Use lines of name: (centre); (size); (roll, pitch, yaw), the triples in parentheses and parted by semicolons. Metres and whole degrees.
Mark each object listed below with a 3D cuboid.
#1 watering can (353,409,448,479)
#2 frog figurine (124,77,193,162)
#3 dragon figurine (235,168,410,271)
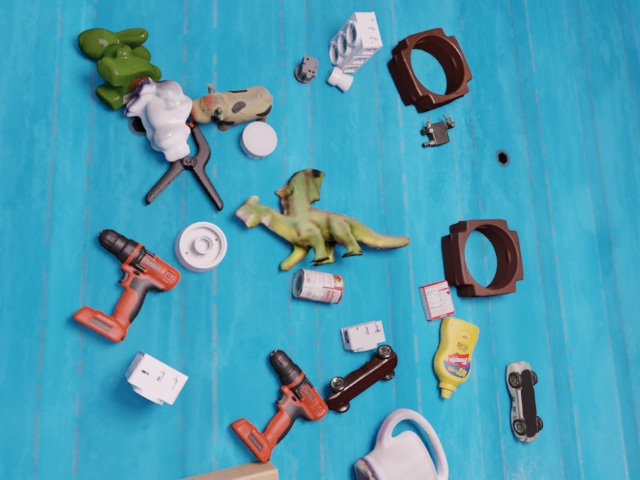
watering can: (0.204, 0.564, 1.154); (0.226, 0.348, 0.103); (-19, -3, -23)
frog figurine: (-0.318, -0.252, 1.088); (0.136, 0.159, 0.124); (-39, 6, 22)
dragon figurine: (0.004, -0.061, 1.203); (0.412, 0.245, 0.120); (-10, -14, -25)
